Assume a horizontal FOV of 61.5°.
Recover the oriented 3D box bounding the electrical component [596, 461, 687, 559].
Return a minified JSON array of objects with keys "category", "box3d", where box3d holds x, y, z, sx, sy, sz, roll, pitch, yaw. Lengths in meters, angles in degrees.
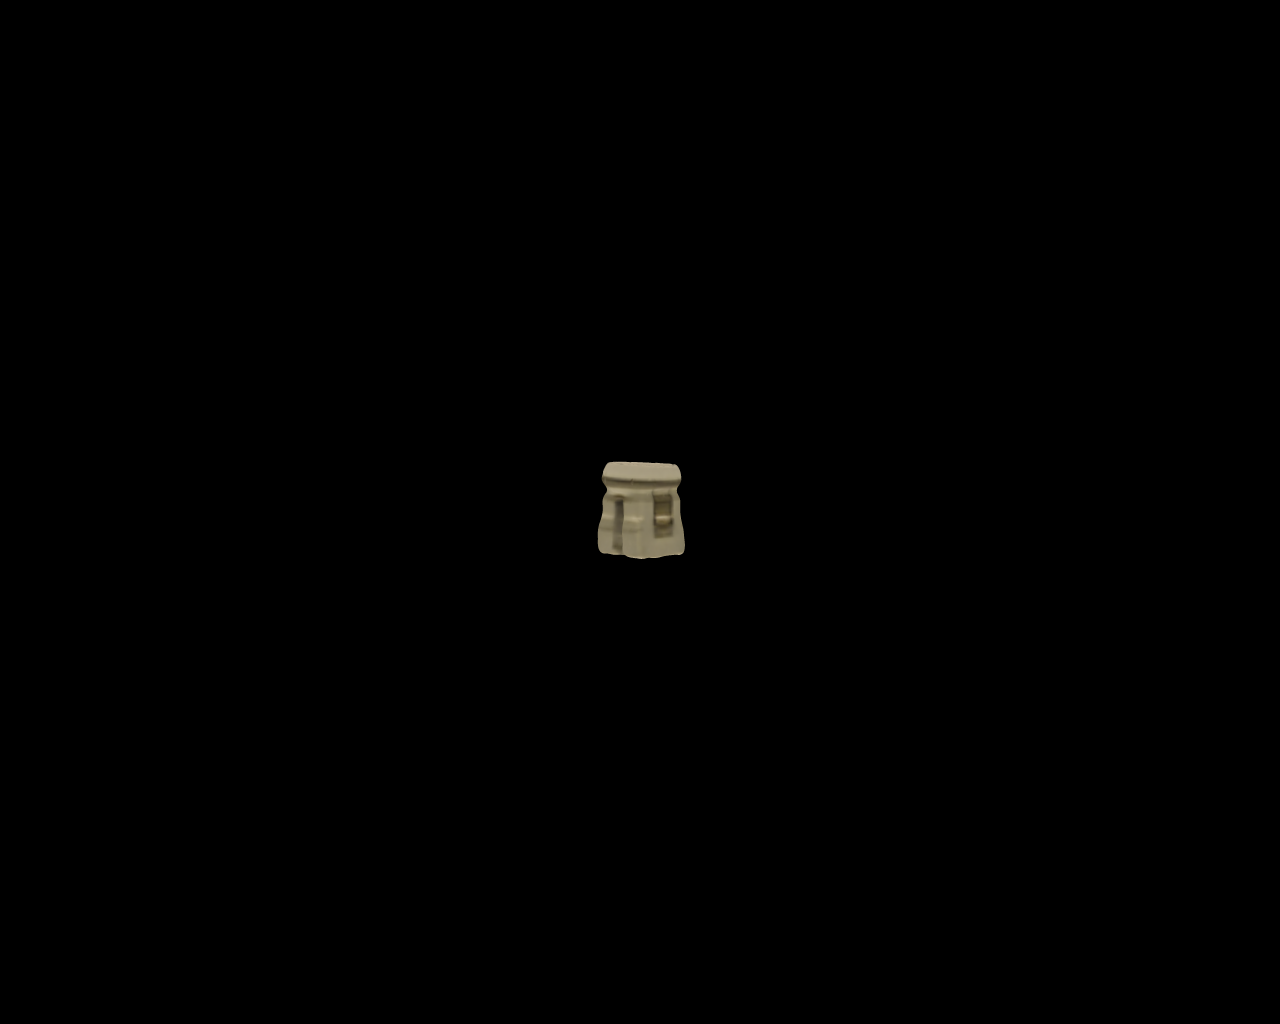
[{"category":"electrical component","box3d":[0.001,-0.003,0.650,0.048,0.055,0.066,-4,6,-39]}]
